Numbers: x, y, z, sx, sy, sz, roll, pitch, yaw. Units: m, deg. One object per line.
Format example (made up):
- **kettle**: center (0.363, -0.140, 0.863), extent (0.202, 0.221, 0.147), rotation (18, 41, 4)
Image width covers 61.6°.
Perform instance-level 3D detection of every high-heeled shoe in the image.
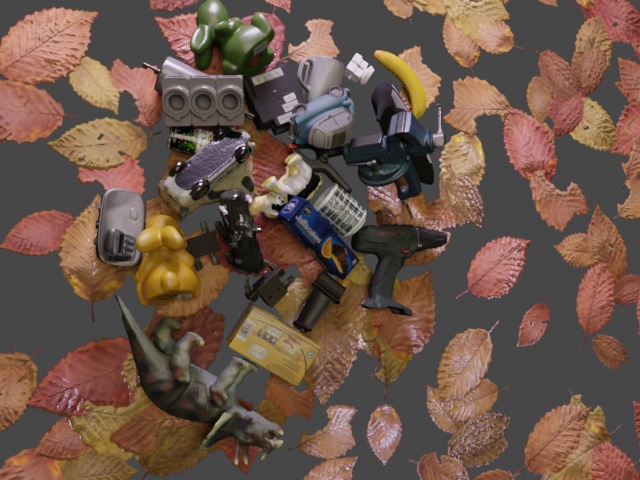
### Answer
- **high-heeled shoe**: center (0.200, -0.251, 1.263), extent (0.248, 0.086, 0.145), rotation (48, 42, -26)

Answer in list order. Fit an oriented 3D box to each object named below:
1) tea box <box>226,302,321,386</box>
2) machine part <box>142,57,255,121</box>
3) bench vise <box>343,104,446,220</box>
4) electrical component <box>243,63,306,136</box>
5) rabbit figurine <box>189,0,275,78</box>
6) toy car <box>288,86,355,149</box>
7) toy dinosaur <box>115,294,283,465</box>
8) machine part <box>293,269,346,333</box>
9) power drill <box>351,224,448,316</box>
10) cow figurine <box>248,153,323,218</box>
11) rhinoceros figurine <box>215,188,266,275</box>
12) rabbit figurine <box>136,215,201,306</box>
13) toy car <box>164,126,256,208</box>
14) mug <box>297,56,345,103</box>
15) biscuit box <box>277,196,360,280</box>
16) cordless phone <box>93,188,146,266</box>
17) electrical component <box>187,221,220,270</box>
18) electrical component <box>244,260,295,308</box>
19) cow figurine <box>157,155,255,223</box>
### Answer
- **tea box**: center (-0.095, 0.213, 1.105), extent (0.169, 0.068, 0.098), rotation (35, 85, -13)
- **machine part**: center (-0.245, -0.303, 1.101), extent (0.243, 0.079, 0.079), rotation (24, 78, -15)
- **bench vise**: center (0.176, -0.165, 1.167), extent (0.224, 0.240, 0.129), rotation (-15, 48, 17)
- **electrical component**: center (-0.098, -0.298, 1.160), extent (0.115, 0.058, 0.134), rotation (-24, 93, -16)
- **rabbit figurine**: center (-0.200, -0.420, 1.127), extent (0.159, 0.121, 0.170), rotation (-43, 81, -10)
- **toy car**: center (0.017, -0.245, 1.132), extent (0.162, 0.109, 0.103), rotation (-28, 61, -25)
- **toy dinosaur**: center (-0.254, 0.279, 1.034), extent (0.405, 0.131, 0.192), rotation (30, 76, -7)
- **machine part**: center (-0.004, 0.139, 1.163), extent (0.084, 0.039, 0.139), rotation (43, 73, -15)
- **power drill**: center (0.179, 0.064, 1.207), extent (0.232, 0.086, 0.207), rotation (10, 86, -16)
- **cow figurine**: center (-0.076, -0.097, 1.139), extent (0.098, 0.068, 0.167), rotation (44, 88, -18)
- **rhinoceros figurine**: center (-0.159, -0.015, 1.064), extent (0.073, 0.112, 0.190), rotation (-21, 123, -17)
- **rabbit figurine**: center (-0.304, 0.028, 1.030), extent (0.122, 0.162, 0.173), rotation (-7, 70, -7)
- **toy car**: center (-0.210, -0.145, 1.034), extent (0.073, 0.056, 0.202), rotation (41, 66, 7)
- **mug**: center (-0.004, -0.342, 1.176), extent (0.109, 0.081, 0.107), rotation (11, 93, -46)
- **biscuit box**: center (-0.002, -0.003, 1.127), extent (0.063, 0.059, 0.202), rotation (-49, 121, -11)
- **cordless phone**: center (-0.372, -0.028, 0.981), extent (0.089, 0.184, 0.146), rotation (5, 84, -13)
- **electrical component**: center (-0.242, 0.011, 1.104), extent (0.063, 0.021, 0.094), rotation (-17, 91, -18)
- **electrical component**: center (-0.110, 0.093, 1.131), extent (0.102, 0.045, 0.078), rotation (-49, 129, -13)
- **cow figurine**: center (-0.229, -0.105, 1.090), extent (0.195, 0.085, 0.127), rotation (-4, 80, -19)
